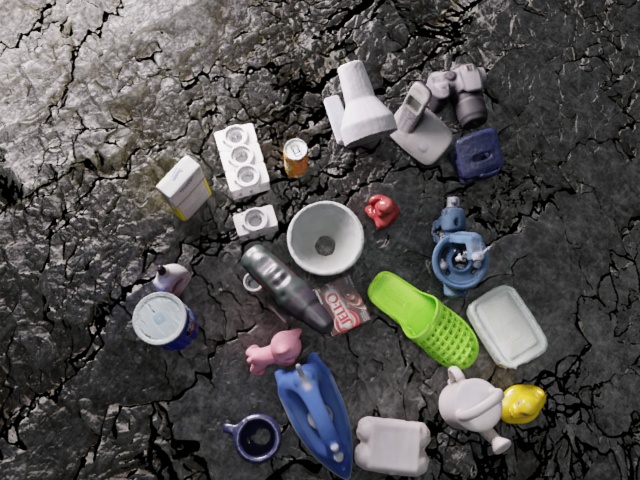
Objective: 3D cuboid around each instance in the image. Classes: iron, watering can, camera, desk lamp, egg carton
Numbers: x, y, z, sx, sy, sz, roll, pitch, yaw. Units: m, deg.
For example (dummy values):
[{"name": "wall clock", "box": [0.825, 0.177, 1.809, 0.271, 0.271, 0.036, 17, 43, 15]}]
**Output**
[{"name": "iron", "box": [0.004, 0.353, 1.122, 0.119, 0.141, 0.258, -25, 77, -9]}, {"name": "watering can", "box": [0.308, 0.327, 1.114, 0.172, 0.194, 0.101, 39, 77, 8]}, {"name": "camera", "box": [0.334, -0.336, 1.349, 0.143, 0.101, 0.137, -11, 75, -5]}, {"name": "desk lamp", "box": [0.081, -0.283, 1.266, 0.118, 0.213, 0.203, -17, 76, -7]}, {"name": "egg carton", "box": [0.145, 0.414, 1.148, 0.150, 0.069, 0.107, 6, 74, -1]}]

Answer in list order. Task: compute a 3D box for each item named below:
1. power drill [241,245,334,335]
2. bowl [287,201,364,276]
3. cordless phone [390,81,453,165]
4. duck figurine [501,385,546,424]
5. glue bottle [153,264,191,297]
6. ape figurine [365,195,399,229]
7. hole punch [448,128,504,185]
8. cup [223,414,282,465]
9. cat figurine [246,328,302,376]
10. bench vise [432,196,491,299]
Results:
[{"name": "power drill", "box": [-0.061, 0.112, 1.152, 0.229, 0.208, 0.076, 43, 77, 9]}, {"name": "bowl", "box": [0.012, 0.004, 1.254, 0.167, 0.075, 0.167, 1, 74, -2]}, {"name": "cordless phone", "box": [0.235, -0.263, 1.281, 0.147, 0.185, 0.094, 41, 77, 9]}, {"name": "duck figurine", "box": [0.421, 0.336, 1.172, 0.104, 0.086, 0.077, -24, 77, -9]}, {"name": "glue bottle", "box": [-0.309, 0.078, 1.170, 0.037, 0.173, 0.078, 30, 75, 7]}, {"name": "ape figurine", "box": [0.141, -0.068, 1.271, 0.076, 0.092, 0.078, 3, 74, -1]}, {"name": "hole punch", "box": [0.364, -0.191, 1.315, 0.109, 0.091, 0.101, -18, 76, -7]}, {"name": "cup", "box": [-0.133, 0.387, 1.131, 0.117, 0.095, 0.092, 17, 74, 3]}, {"name": "cat figurine", "box": [-0.090, 0.227, 1.166, 0.128, 0.118, 0.067, -19, 76, -7]}, {"name": "bench vise", "box": [0.282, 0.005, 1.190, 0.121, 0.220, 0.207, -20, 76, -7]}]
